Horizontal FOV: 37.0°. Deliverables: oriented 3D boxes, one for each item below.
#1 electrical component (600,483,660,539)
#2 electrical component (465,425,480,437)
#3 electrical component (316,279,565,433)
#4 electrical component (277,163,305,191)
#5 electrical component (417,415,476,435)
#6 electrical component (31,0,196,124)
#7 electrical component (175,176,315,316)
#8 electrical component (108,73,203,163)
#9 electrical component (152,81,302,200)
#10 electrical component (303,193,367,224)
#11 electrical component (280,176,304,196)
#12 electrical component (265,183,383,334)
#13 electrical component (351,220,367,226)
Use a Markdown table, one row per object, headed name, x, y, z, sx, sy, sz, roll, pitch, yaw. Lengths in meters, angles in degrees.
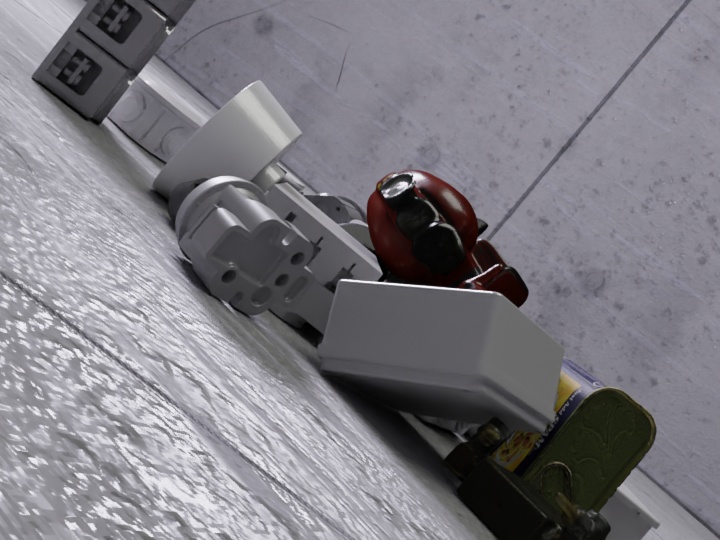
| name | x | y | z | sx | sy | sz | roll | pitch | yaw |
| --- | --- | --- | --- | --- | --- | --- | --- | --- | --- |
| electrical component | 0.159 | 0.163 | 0.785 | 0.100 | 0.048 | 0.099 | 39 | 3 | -5 |
| electrical component | 0.096 | 0.104 | 0.834 | 0.047 | 0.055 | 0.055 | 35 | 4 | -15 |
| electrical component | 0.049 | 0.050 | 0.628 | 0.109 | 0.056 | 0.109 | 4 | -18 | 33 |
| electrical component | -0.108 | -0.091 | 1.140 | 0.078 | 0.057 | 0.113 | 40 | 3 | 1 |
| electrical component | 0.047 | 0.071 | 0.773 | 0.100 | 0.048 | 0.100 | 41 | 4 | 27 |
| electrical component | -0.186 | -0.195 | 0.857 | 0.062 | 0.150 | 0.089 | 38 | 4 | -16 |
| electrical component | -0.068 | -0.016 | 0.599 | 0.057 | 0.058 | 0.078 | 46 | 7 | 40 |
| electrical component | -0.184 | -0.137 | 0.969 | 0.080 | 0.051 | 0.080 | 40 | 3 | -3 |
| electrical component | -0.088 | -0.075 | 0.766 | 0.060 | 0.108 | 0.108 | 46 | 3 | -5 |
| electrical component | -0.033 | -0.035 | 1.035 | 0.080 | 0.080 | 0.051 | 41 | 9 | 21 |
| electrical component | -0.099 | -0.068 | 0.889 | 0.061 | 0.061 | 0.096 | 41 | 4 | 14 |
| electrical component | -0.040 | -0.008 | 0.741 | 0.089 | 0.061 | 0.150 | 40 | 3 | -4 |
| electrical component | 0.000 | 0.000 | 0.939 | 0.051 | 0.080 | 0.080 | 32 | 7 | -27 |
